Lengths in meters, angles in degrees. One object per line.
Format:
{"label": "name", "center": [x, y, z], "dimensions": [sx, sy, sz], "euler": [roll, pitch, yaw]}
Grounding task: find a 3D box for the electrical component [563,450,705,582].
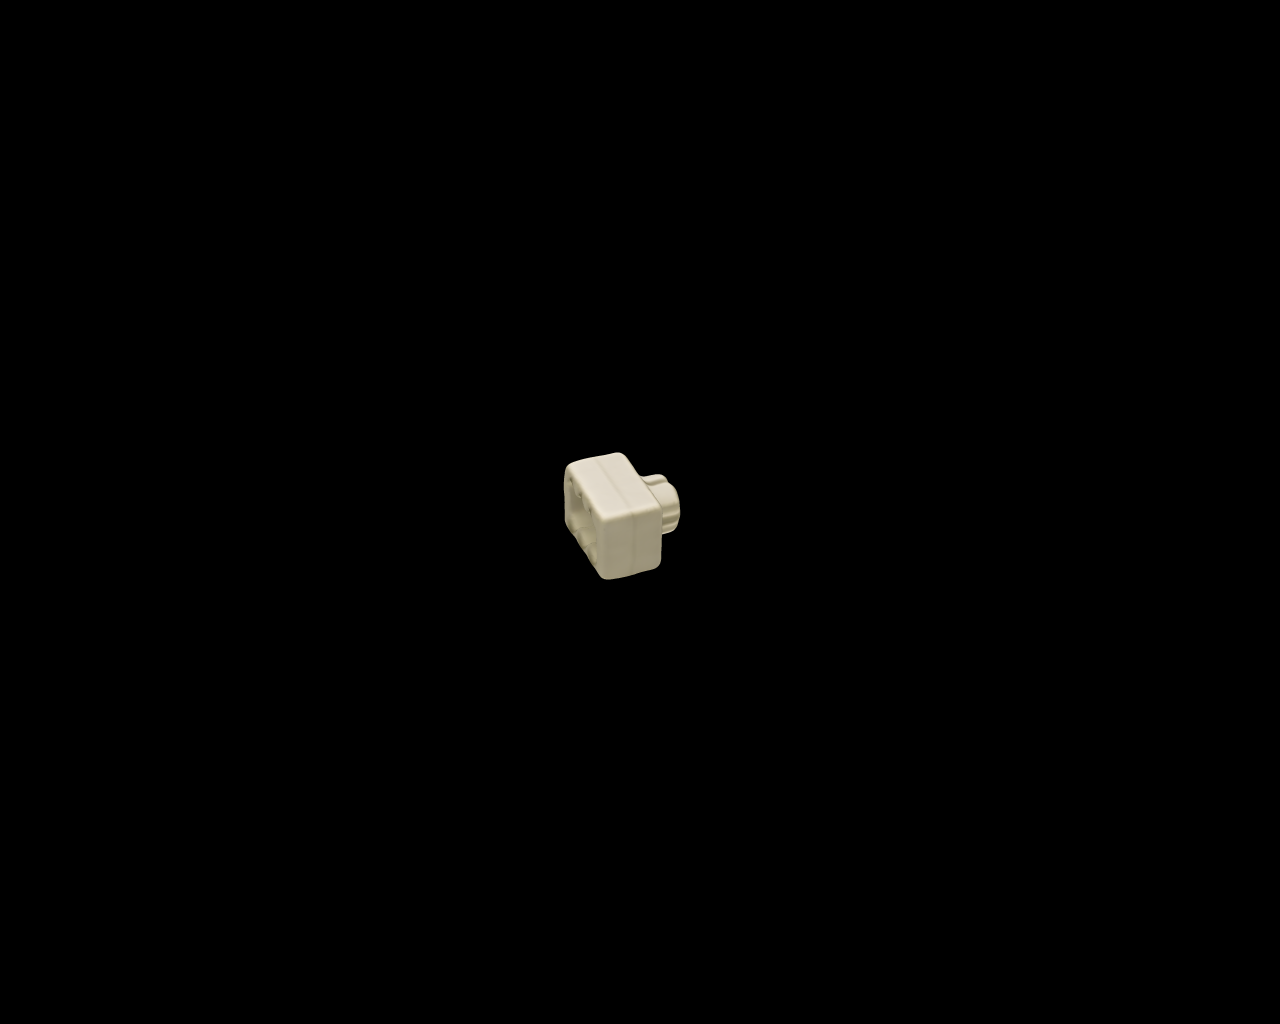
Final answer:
{"label": "electrical component", "center": [0.001, -0.003, 0.650], "dimensions": [0.077, 0.047, 0.066], "euler": [-13, 38, -18]}
